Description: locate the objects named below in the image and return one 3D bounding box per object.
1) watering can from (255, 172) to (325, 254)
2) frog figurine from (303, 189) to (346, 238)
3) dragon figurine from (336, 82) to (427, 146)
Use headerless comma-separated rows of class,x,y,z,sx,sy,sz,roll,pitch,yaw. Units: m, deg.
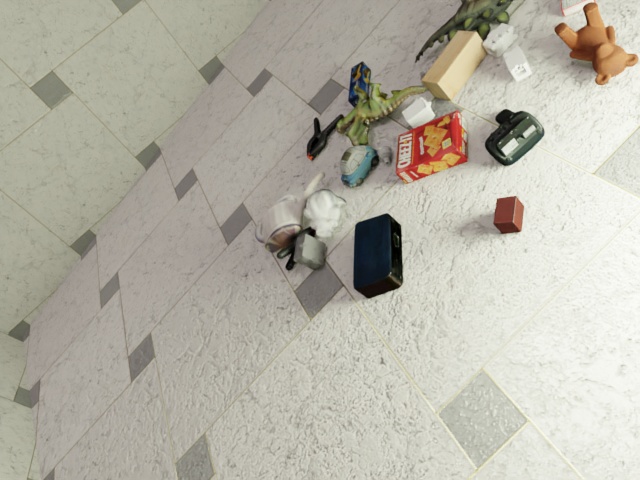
watering can,-0.104,-0.087,1.835,0.344,0.102,0.230,-36,41,20
frog figurine,0.005,-0.086,1.716,0.137,0.120,0.163,4,51,26
dragon figurine,0.190,-0.434,1.830,0.412,0.121,0.243,17,85,56
